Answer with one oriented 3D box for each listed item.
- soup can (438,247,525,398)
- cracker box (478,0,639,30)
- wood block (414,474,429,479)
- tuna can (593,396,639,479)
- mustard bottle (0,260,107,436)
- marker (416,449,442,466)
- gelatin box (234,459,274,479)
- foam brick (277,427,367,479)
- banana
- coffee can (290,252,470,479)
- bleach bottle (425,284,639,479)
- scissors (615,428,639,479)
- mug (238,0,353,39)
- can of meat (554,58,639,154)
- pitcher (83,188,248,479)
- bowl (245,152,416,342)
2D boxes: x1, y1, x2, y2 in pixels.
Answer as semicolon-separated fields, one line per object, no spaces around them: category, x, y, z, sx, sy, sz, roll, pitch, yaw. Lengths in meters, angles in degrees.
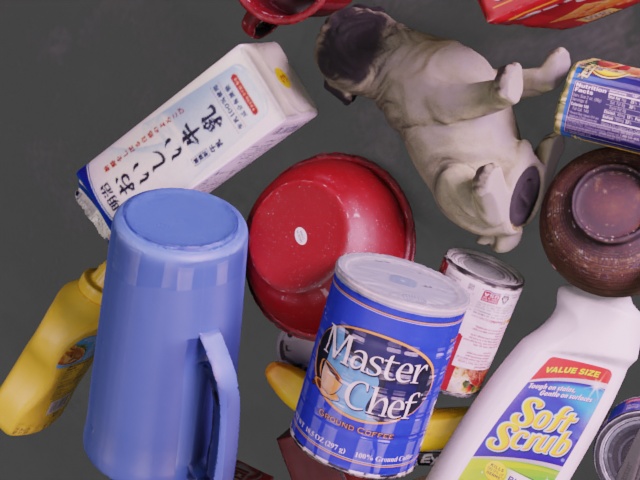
soup can;0.114;0.065;0.855;0.068;0.068;0.102;25;110;17
cracker box;0.197;-0.194;0.681;0.164;0.213;0.072;-20;91;26
wood block;0.015;0.289;0.935;0.206;0.090;0.091;-25;90;27
tuna can;0.258;0.167;0.832;0.086;0.033;0.086;5;104;23
mustard bottle;-0.236;0.095;1.000;0.058;0.096;0.192;41;114;11
marker;0.103;0.185;0.912;0.121;0.020;0.020;-4;99;24
gelatin box;-0.093;0.226;0.969;0.073;0.089;0.030;22;107;18
foam brick;0.007;0.197;0.939;0.051;0.052;0.078;-20;92;26
banana;0.049;0.143;0.893;0.197;0.037;0.070;7;109;-1
coffee can;0.043;0.093;0.803;0.103;0.102;0.140;21;107;18
bleach bottle;0.169;0.125;0.833;0.102;0.068;0.251;26;101;0
scissors;0.214;0.199;0.831;0.096;0.016;0.202;13;128;32
mug;-0.021;-0.209;0.847;0.093;0.081;0.117;40;114;11
can of meat;0.220;-0.093;0.756;0.084;0.102;0.057;17;108;22
pitcher;-0.121;0.088;0.893;0.149;0.145;0.243;13;122;4
bowl;-0.006;0.001;0.872;0.162;0.055;0.162;-5;79;26
